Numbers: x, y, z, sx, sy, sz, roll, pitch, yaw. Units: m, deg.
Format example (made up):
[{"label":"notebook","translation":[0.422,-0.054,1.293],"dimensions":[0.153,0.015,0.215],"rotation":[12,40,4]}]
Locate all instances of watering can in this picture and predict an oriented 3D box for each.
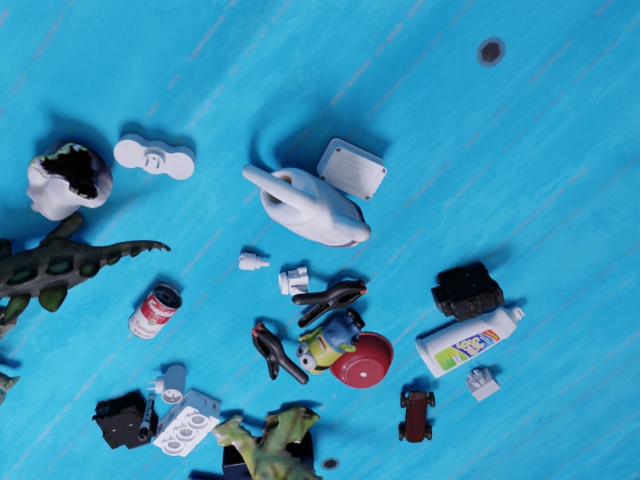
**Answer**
[{"label":"watering can","translation":[0.003,-0.045,0.884],"dimensions":[0.222,0.352,0.104],"rotation":[27,94,-48]}]

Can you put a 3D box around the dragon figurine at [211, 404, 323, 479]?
[{"label":"dragon figurine","translation":[-0.064,0.518,1.218],"dimensions":[0.410,0.246,0.120],"rotation":[11,161,4]}]

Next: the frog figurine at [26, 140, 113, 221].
[{"label":"frog figurine","translation":[-0.448,-0.099,0.919],"dimensions":[0.137,0.125,0.157],"rotation":[17,152,-25]}]
